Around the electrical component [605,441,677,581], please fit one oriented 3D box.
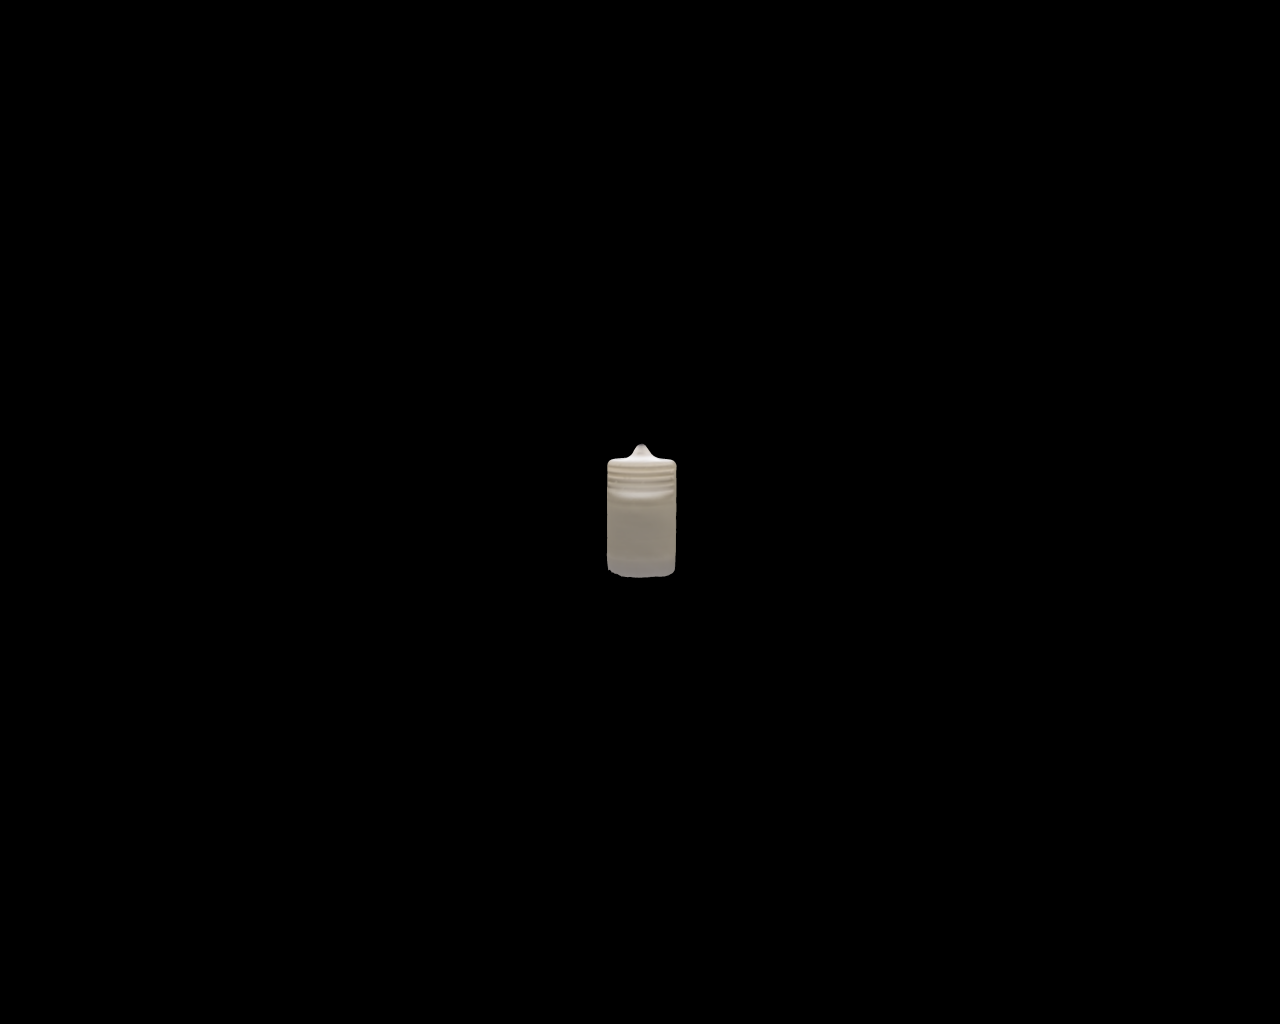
[{"bbox_3d":[0.001,-0.003,0.650,0.043,0.080,0.043,0,9,0],"label":"electrical component"}]
